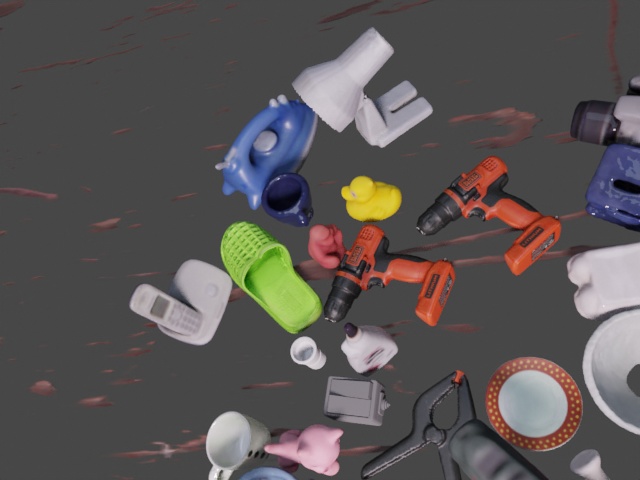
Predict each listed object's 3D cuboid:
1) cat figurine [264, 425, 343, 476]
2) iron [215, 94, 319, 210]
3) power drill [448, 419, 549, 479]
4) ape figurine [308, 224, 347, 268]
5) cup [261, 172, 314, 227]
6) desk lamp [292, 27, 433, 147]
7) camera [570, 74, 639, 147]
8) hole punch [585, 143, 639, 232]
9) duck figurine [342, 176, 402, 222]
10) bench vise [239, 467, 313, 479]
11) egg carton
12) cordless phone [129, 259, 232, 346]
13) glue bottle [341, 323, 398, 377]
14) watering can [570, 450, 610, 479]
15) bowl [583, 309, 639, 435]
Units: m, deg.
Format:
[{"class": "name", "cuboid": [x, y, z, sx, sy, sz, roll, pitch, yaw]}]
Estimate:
[{"class": "cat figurine", "cuboid": [-0.020, 0.308, 0.846, 0.127, 0.118, 0.067, -7, 63, 19]}, {"class": "iron", "cuboid": [-0.101, -0.195, 1.109, 0.118, 0.142, 0.258, 27, 78, 30]}, {"class": "power drill", "cuboid": [0.257, 0.316, 0.679, 0.075, 0.209, 0.228, -47, 58, -5]}, {"class": "ape figurine", "cuboid": [0.009, 0.004, 0.998, 0.076, 0.092, 0.078, 12, 71, 26]}, {"class": "cup", "cuboid": [-0.042, -0.055, 1.045, 0.091, 0.095, 0.117, -38, 58, 1]}, {"class": "desk lamp", "cuboid": [0.076, -0.265, 1.030, 0.203, 0.214, 0.117, -35, 58, 3]}, {"class": "camera", "cuboid": [0.479, -0.200, 0.905, 0.136, 0.101, 0.143, 17, 73, 28]}, {"class": "hole punch", "cuboid": [0.465, -0.077, 0.857, 0.108, 0.091, 0.101, 25, 77, 30]}, {"class": "duck figurine", "cuboid": [0.088, -0.081, 1.011, 0.104, 0.086, 0.077, -6, 64, 19]}, {"class": "bench vise", "cuboid": [-0.107, 0.398, 0.777, 0.207, 0.220, 0.121, -46, 58, -4]}, {"class": "egg carton", "cuboid": [0.437, 0.059, 0.814, 0.150, 0.070, 0.107, -12, 62, 16]}, {"class": "cordless phone", "cuboid": [-0.244, 0.094, 0.999, 0.093, 0.185, 0.148, 8, 69, 25]}, {"class": "glue bottle", "cuboid": [0.065, 0.155, 0.854, 0.078, 0.173, 0.037, -44, 58, -3]}, {"class": "watering can", "cuboid": [0.357, 0.322, 0.645, 0.172, 0.194, 0.101, 26, 77, 30]}, {"class": "bowl", "cuboid": [0.435, 0.179, 0.754, 0.167, 0.075, 0.167, -9, 63, 18]}]
